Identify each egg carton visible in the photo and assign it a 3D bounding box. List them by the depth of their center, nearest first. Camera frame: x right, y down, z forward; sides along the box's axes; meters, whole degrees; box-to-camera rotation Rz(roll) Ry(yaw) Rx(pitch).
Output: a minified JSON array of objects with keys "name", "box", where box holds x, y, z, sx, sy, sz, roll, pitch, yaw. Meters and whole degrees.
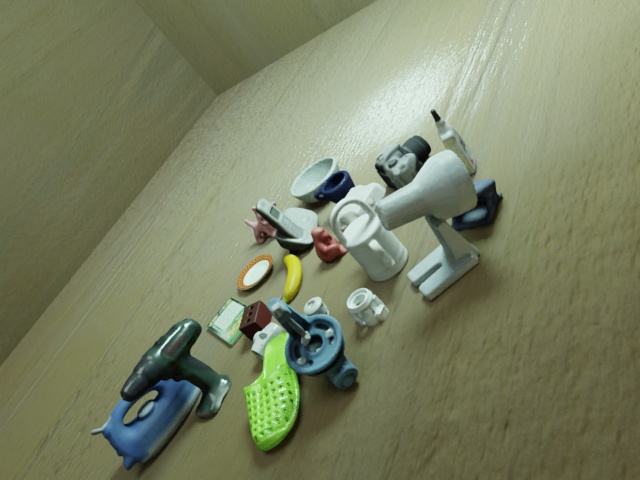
[{"name":"egg carton","box":[0.103,-0.077,1.433,0.107,0.069,0.150,-4,45,50]}]

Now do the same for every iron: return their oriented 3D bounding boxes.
[{"name":"iron","box":[-0.396,0.387,1.328,0.259,0.142,0.118,-52,29,-19]}]

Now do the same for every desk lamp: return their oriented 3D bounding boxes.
[{"name":"desk lamp","box":[0.211,-0.032,1.063,0.203,0.214,0.117,-41,27,2]}]

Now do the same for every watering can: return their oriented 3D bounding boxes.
[{"name":"watering can","box":[0.090,-0.011,1.214,0.101,0.194,0.172,-51,29,-18]}]

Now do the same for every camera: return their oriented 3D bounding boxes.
[{"name":"camera","box":[0.216,-0.202,1.432,0.137,0.101,0.142,-46,27,-7]}]

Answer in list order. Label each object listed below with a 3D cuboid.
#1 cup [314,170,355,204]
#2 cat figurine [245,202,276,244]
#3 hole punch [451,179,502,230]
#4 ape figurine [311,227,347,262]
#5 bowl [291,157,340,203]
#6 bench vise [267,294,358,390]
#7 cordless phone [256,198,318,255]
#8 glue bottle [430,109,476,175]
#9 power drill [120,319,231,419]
[{"name":"cup","box":[0.051,-0.118,1.532,0.117,0.095,0.091,-28,30,25]},{"name":"cat figurine","box":[-0.169,-0.061,1.713,0.127,0.118,0.067,-21,34,35]},{"name":"hole punch","box":[0.298,-0.086,1.163,0.108,0.091,0.101,-11,40,45]},{"name":"ape figurine","box":[0.013,0.005,1.405,0.076,0.092,0.078,-29,30,24]},{"name":"bowl","box":[-0.001,-0.164,1.691,0.167,0.075,0.167,-31,29,20]},{"name":"bench vise","box":[-0.044,0.180,1.082,0.206,0.220,0.122,4,52,55]},{"name":"cordless phone","box":[-0.092,-0.063,1.540,0.094,0.185,0.147,-28,30,26]},{"name":"glue bottle","box":[0.294,-0.225,1.283,0.037,0.173,0.078,-28,30,25]},{"name":"power drill","box":[-0.303,0.299,1.260,0.075,0.209,0.230,-17,36,39]}]
